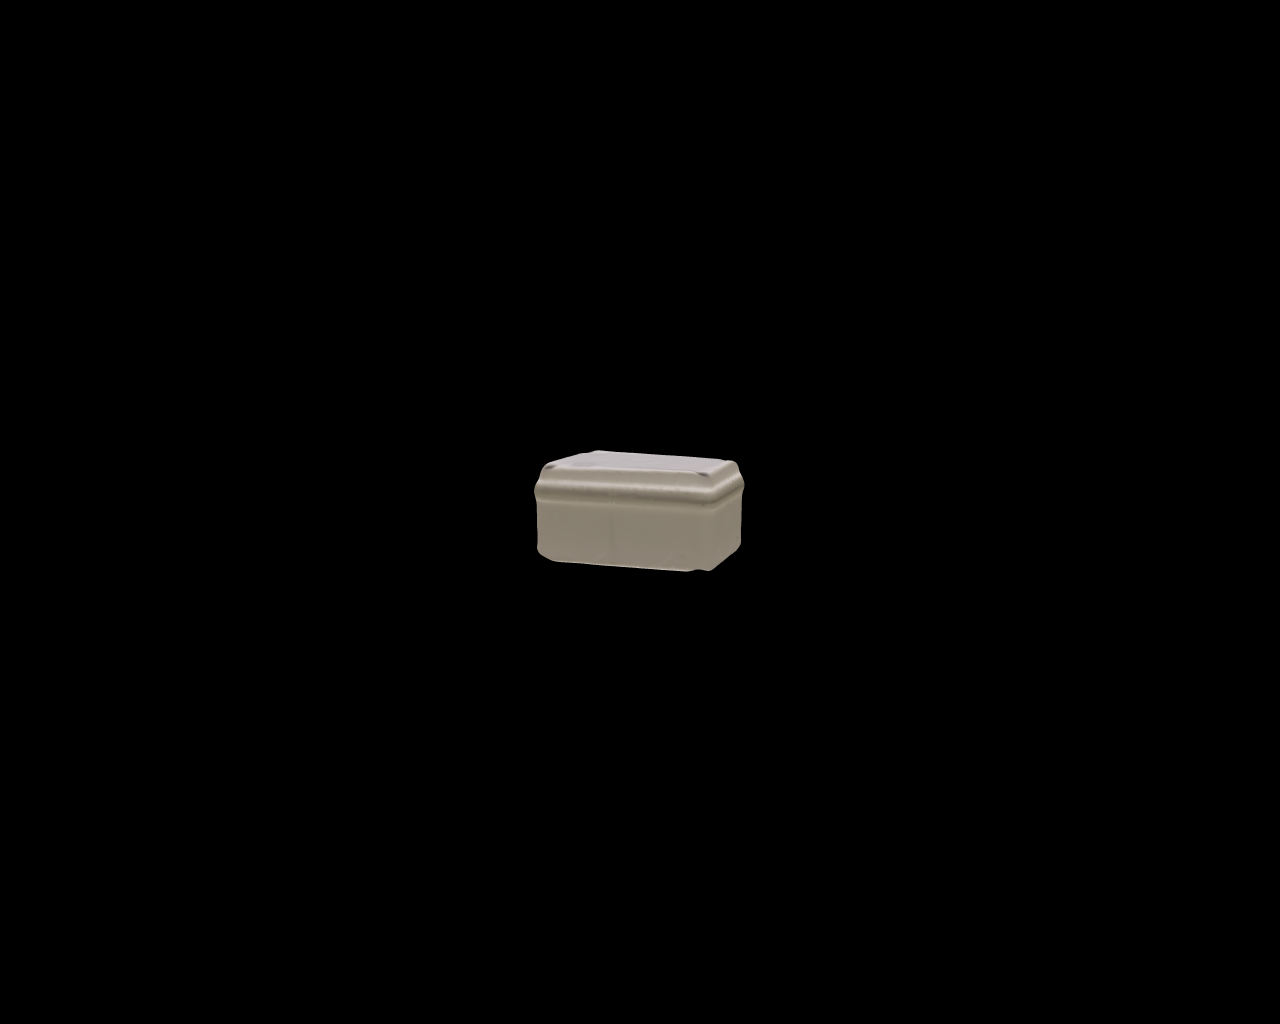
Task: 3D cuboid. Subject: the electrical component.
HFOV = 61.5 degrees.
[{"bbox_3d":[0.001,-0.003,0.650,0.113,0.057,0.078,4,12,20],"label":"electrical component"}]
